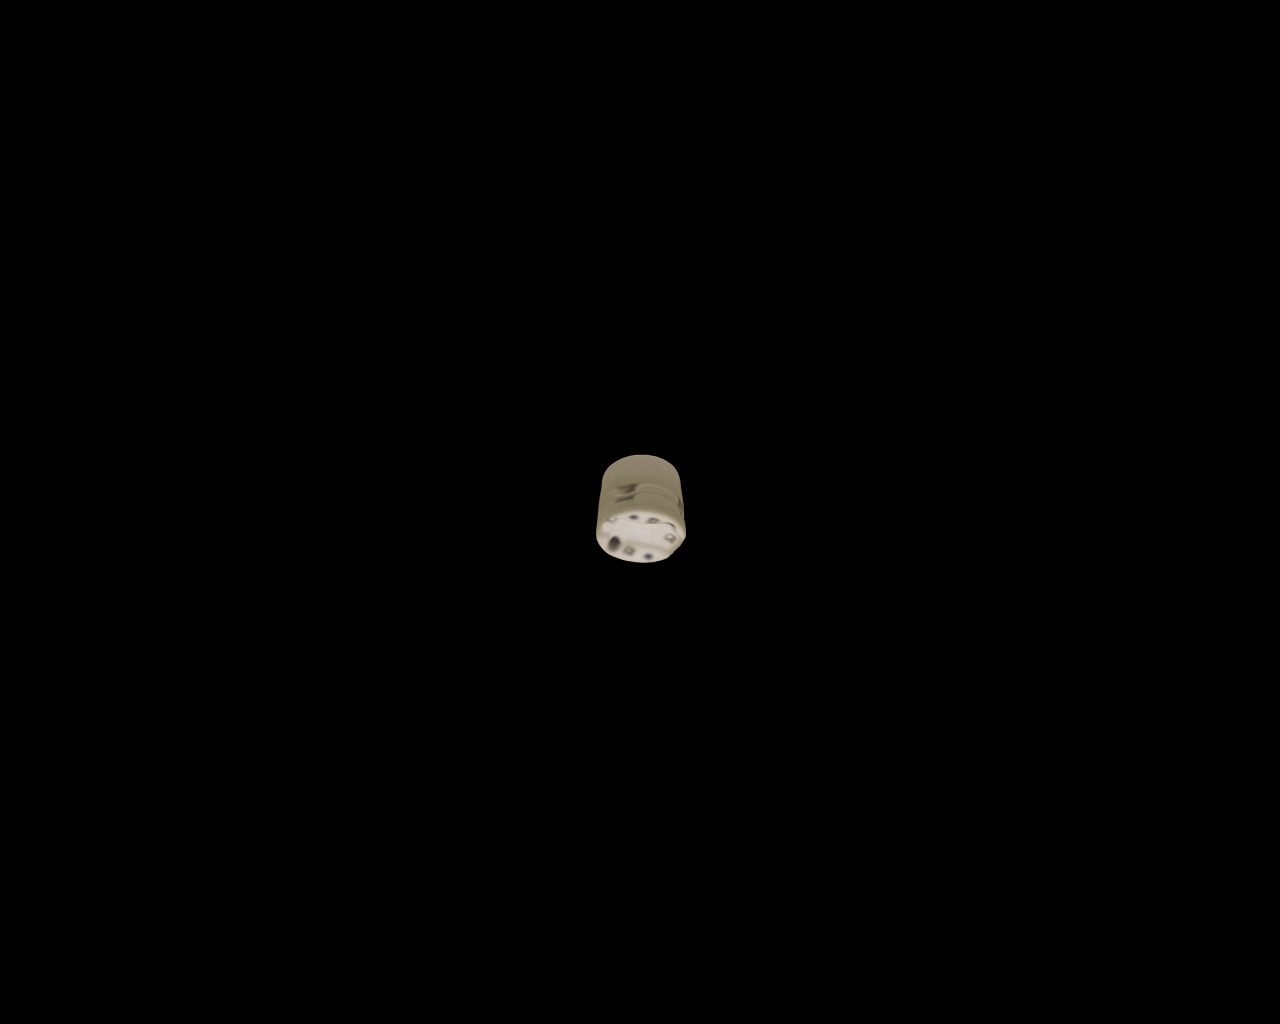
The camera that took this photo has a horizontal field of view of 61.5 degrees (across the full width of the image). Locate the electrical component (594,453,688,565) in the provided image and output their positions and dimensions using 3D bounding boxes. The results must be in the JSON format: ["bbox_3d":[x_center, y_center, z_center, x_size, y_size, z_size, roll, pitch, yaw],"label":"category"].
[{"bbox_3d":[0.001,-0.003,0.650,0.055,0.047,0.055,0,-39,0],"label":"electrical component"}]
